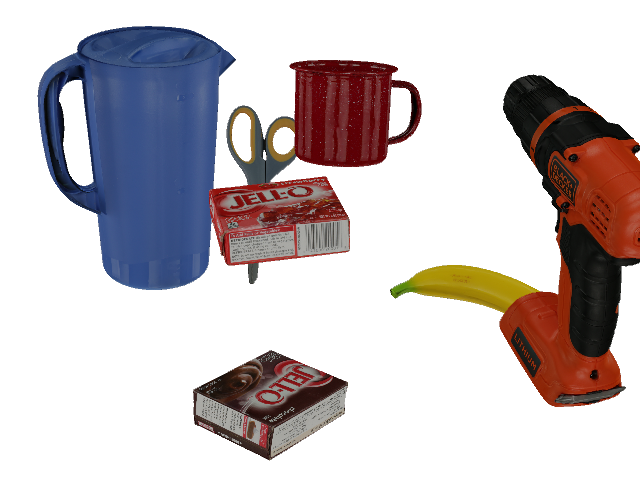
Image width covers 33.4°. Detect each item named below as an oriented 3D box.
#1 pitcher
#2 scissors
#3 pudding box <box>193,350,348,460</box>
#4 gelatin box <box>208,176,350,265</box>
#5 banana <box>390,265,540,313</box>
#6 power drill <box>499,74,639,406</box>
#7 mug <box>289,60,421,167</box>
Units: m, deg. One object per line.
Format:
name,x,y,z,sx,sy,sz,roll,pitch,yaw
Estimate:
pitcher,-0.172,-0.077,1.033,0.149,0.243,0.144,10,27,14
scissors,-0.055,-0.057,1.210,0.096,0.202,0.016,-11,-6,-15
pudding box,-0.043,0.143,0.943,0.090,0.039,0.113,17,26,32
gelatin box,-0.030,-0.015,0.748,0.089,0.030,0.073,-6,27,-10
banana,0.174,0.061,1.080,0.198,0.069,0.037,14,-38,26
power drill,0.162,0.001,0.711,0.057,0.188,0.184,-9,36,-10
mug,0.031,-0.111,0.925,0.117,0.081,0.093,-2,16,-13
